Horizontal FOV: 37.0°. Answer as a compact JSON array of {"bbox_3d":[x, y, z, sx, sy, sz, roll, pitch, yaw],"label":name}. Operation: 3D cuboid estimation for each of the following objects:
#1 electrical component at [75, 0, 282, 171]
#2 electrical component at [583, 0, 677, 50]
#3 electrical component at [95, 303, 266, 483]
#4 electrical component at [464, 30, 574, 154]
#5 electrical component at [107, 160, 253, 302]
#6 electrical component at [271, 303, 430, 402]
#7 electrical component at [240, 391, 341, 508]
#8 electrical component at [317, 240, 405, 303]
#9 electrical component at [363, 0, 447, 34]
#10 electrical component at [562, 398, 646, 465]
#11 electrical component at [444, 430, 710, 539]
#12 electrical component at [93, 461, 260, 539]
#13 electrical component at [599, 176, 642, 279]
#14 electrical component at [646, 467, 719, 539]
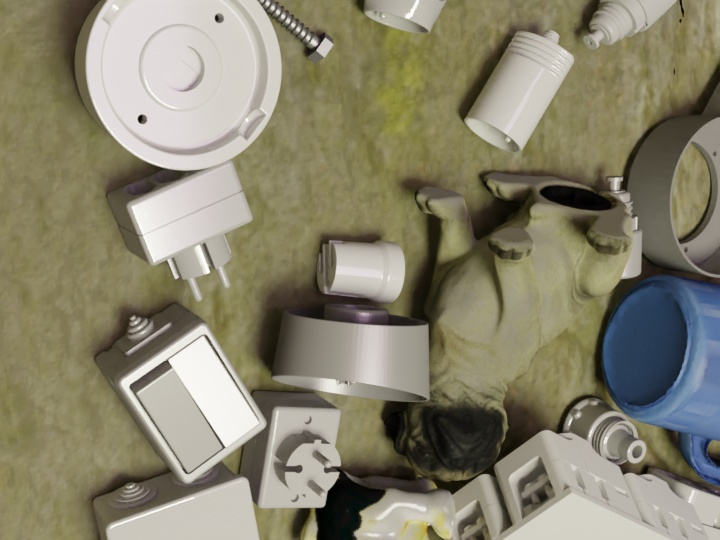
[{"bbox_3d":[-0.105,-0.112,0.596,0.108,0.060,0.108,-6,103,-26],"label":"electrical component"},{"bbox_3d":[0.185,-0.181,0.744,0.078,0.040,0.040,-43,116,-13],"label":"electrical component"},{"bbox_3d":[-0.107,0.067,0.632,0.062,0.061,0.096,-35,114,-17],"label":"electrical component"},{"bbox_3d":[0.108,-0.123,0.714,0.043,0.043,0.081,34,84,-29],"label":"electrical component"},{"bbox_3d":[-0.098,-0.020,0.626,0.066,0.047,0.076,-26,112,-21],"label":"electrical component"},{"bbox_3d":[-0.004,0.054,0.665,0.099,0.099,0.064,4,93,-28],"label":"electrical component"},{"bbox_3d":[-0.037,0.118,0.670,0.047,0.077,0.065,6,98,-28],"label":"electrical component"},{"bbox_3d":[0.000,0.000,0.687,0.046,0.040,0.040,5,98,-23],"label":"electrical component"},{"bbox_3d":[0.027,-0.190,0.644,0.079,0.044,0.077,10,98,-68],"label":"electrical component"},{"bbox_3d":[0.184,0.124,0.795,0.048,0.062,0.048,-6,103,-27],"label":"electrical component"},{"bbox_3d":[0.155,0.186,0.759,0.186,0.060,0.105,30,120,-36],"label":"electrical component"},{"bbox_3d":[-0.110,0.171,0.659,0.100,0.048,0.099,-16,108,-24],"label":"electrical component"},{"bbox_3d":[0.183,-0.028,0.775,0.040,0.040,0.078,-8,104,-26],"label":"electrical component"},{"bbox_3d":[0.265,0.202,0.859,0.095,0.054,0.059,22,90,-30],"label":"electrical component"}]
